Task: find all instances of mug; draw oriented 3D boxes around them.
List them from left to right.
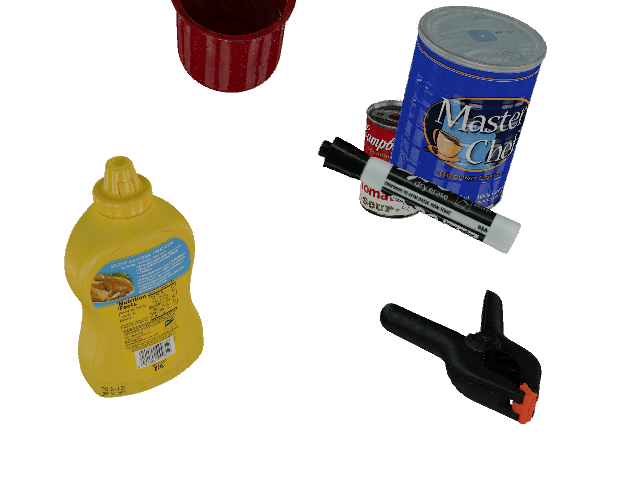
[{"bbox_3d":[-0.061,-0.175,0.815,0.093,0.117,0.081,36,-24,10],"label":"mug"}]

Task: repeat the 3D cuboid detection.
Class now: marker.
[{"bbox_3d":[0.054,-0.027,0.603,0.121,0.020,0.020,26,3,6],"label":"marker"}]

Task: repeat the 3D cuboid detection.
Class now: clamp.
[{"bbox_3d":[0.143,0.093,0.922,0.120,0.039,0.172,-17,37,-26],"label":"clamp"}]

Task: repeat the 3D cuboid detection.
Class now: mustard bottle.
[{"bbox_3d":[-0.138,0.023,0.783,0.096,0.192,0.058,-21,43,-26],"label":"mustard bottle"}]

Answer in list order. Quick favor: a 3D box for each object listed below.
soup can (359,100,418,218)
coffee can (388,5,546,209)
[{"bbox_3d":[0.076,-0.082,1.080,0.068,0.102,0.068,3,31,-2],"label":"soup can"},{"bbox_3d":[0.118,-0.107,0.880,0.102,0.140,0.103,7,36,-5],"label":"coffee can"}]
